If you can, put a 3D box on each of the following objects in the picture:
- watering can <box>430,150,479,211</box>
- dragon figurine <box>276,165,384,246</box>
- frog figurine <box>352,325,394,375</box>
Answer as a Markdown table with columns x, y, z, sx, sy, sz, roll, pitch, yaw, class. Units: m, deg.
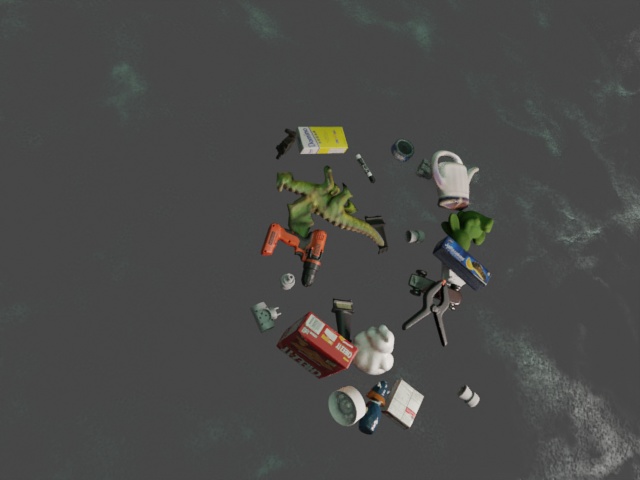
| x | y | z | sx | sy | sz | roll | pitch | yaw | class |
| --- | --- | --- | --- | --- | --- | --- | --- | --- | --- |
| 0.522 | -0.217 | 1.948 | 0.347 | 0.103 | 0.226 | 8 | 76 | -44 | watering can |
| 0.005 | -0.085 | 1.695 | 0.245 | 0.120 | 0.413 | -36 | 80 | -15 | dragon figurine |
| 0.162 | 0.321 | 1.500 | 0.124 | 0.156 | 0.138 | -35 | 82 | -31 | frog figurine |
